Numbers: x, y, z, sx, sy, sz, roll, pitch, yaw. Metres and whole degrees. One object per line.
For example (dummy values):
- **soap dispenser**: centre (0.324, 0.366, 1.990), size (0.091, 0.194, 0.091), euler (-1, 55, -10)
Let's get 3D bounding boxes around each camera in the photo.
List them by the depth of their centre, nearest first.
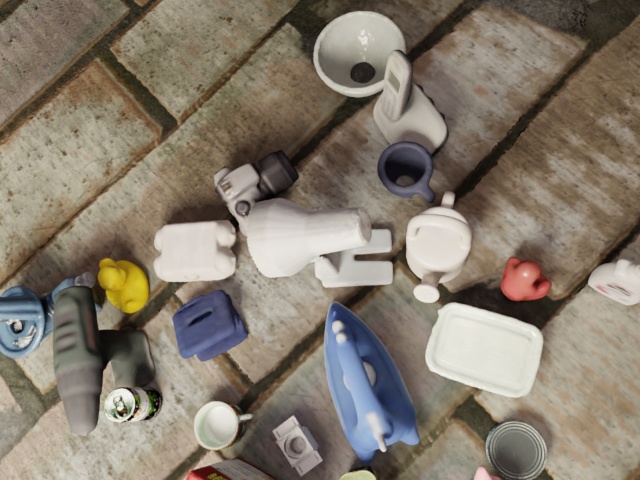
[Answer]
- **camera**: centre (-0.101, -0.088, 1.000), size (0.137, 0.101, 0.143), euler (-34, 73, -1)

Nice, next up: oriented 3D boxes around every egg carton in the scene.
- **egg carton**: centre (-0.219, 0.020, 1.006), size (0.150, 0.069, 0.107), euler (-5, 75, 8)

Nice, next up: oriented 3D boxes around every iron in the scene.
- **iron**: centre (0.057, 0.204, 0.876), size (0.118, 0.141, 0.258), euler (-24, 73, 2)

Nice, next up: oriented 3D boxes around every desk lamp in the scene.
- **desk lamp**: centre (0.008, 0.003, 0.899), size (0.203, 0.214, 0.118), euler (-4, 75, 8)

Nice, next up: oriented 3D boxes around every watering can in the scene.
- **watering can**: centre (0.183, 0.008, 0.880), size (0.101, 0.194, 0.173), euler (-9, 74, 7)

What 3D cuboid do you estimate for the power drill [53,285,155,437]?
- **power drill**: centre (-0.346, 0.190, 0.909), size (0.075, 0.208, 0.229), euler (-22, 73, 3)

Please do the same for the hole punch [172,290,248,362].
- **hole punch**: centre (-0.192, 0.141, 0.959), size (0.108, 0.091, 0.101), euler (-29, 73, 1)

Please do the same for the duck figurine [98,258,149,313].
- **duck figurine**: centre (-0.352, 0.077, 1.004), size (0.077, 0.086, 0.104), euler (-31, 73, 0)

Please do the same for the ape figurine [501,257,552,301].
- **ape figurine**: centre (0.322, 0.058, 0.898), size (0.076, 0.092, 0.077), euler (-29, 73, 1)

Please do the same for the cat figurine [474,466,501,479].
- **cat figurine**: centre (0.237, 0.389, 0.810), size (0.067, 0.118, 0.128), euler (10, 77, 12)

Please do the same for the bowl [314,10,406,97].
- **bowl**: centre (0.074, -0.327, 1.049), size (0.167, 0.075, 0.167), euler (-2, 75, 9)

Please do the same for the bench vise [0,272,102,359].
- **bench vise**: centre (-0.486, 0.105, 0.948), size (0.121, 0.220, 0.207), euler (39, 84, 17)

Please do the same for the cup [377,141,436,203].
- **cup**: centre (0.153, -0.099, 0.965), size (0.092, 0.095, 0.117), euler (-38, 73, -2)

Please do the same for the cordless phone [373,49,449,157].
- **cordless phone**: centre (0.151, -0.219, 0.950), size (0.094, 0.185, 0.147), euler (-36, 73, -1)

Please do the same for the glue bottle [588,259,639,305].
- **glue bottle**: centre (0.453, 0.055, 0.835), size (0.078, 0.173, 0.037), euler (26, 81, 15)
